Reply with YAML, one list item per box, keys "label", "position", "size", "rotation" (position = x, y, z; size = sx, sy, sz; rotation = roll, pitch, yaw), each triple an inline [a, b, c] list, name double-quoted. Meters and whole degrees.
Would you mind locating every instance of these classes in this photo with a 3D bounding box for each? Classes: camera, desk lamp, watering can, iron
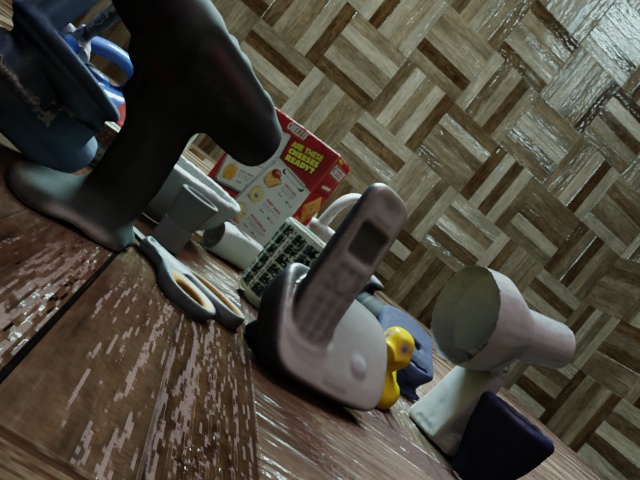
- label: "camera"
  position: [0.070, 0.108, 1.027]
  size: [0.136, 0.101, 0.144]
  rotation: [40, 3, 31]
- label: "desk lamp"
  position: [0.205, 0.161, 0.707]
  size: [0.204, 0.213, 0.117]
  rotation: [38, 2, -25]
- label: "watering can"
  position: [0.007, 0.002, 0.925]
  size: [0.172, 0.194, 0.101]
  rotation: [40, 2, 24]
- label: "iron"
  position: [-0.395, -0.292, 0.995]
  size: [0.118, 0.141, 0.259]
  rotation: [41, 3, 42]

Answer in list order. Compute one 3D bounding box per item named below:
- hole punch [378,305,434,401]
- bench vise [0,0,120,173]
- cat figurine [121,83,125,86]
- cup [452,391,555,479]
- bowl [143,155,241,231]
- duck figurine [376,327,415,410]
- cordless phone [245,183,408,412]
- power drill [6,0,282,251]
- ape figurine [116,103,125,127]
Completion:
- label: "hole punch"
  position: [0.120, 0.164, 0.843]
  size: [0.109, 0.091, 0.101]
  rotation: [38, 2, -14]
- label: "bench vise"
  position: [-0.214, -0.169, 0.460]
  size: [0.121, 0.219, 0.208]
  rotation: [39, 2, 12]
- label: "cat figurine"
  position: [-0.390, -0.281, 1.160]
  size: [0.067, 0.117, 0.127]
  rotation: [38, 2, -12]
- label: "cup"
  position: [0.199, 0.236, 0.634]
  size: [0.118, 0.095, 0.091]
  rotation: [37, 3, -35]
- label: "bowl"
  position: [-0.181, -0.061, 0.687]
  size: [0.167, 0.074, 0.167]
  rotation: [39, 2, -1]
- label: "duck figurine"
  position: [0.076, 0.140, 0.663]
  size: [0.077, 0.086, 0.105]
  rotation: [40, 2, 24]
- label: "cordless phone"
  position: [0.036, 0.052, 0.517]
  size: [0.148, 0.185, 0.093]
  rotation: [37, 3, -38]
- label: "power drill"
  position: [-0.144, -0.105, 0.457]
  size: [0.231, 0.208, 0.075]
  rotation: [37, 3, -42]
- label: "ape figurine"
  position: [-0.306, -0.183, 0.900]
  size: [0.076, 0.092, 0.077]
  rotation: [38, 2, -9]
